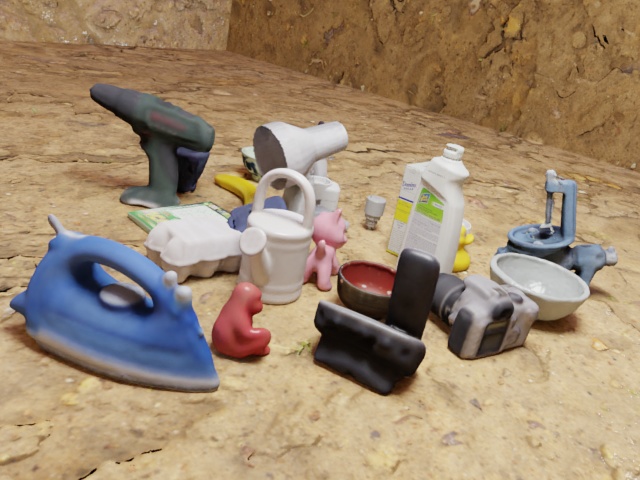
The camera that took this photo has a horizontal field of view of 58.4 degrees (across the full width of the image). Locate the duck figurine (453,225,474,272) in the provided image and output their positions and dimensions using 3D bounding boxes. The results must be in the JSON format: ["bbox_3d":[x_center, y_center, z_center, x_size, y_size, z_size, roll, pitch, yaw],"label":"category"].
[{"bbox_3d":[0.246,0.008,1.095,0.105,0.086,0.077,5,24,-16],"label":"duck figurine"}]

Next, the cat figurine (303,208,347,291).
[{"bbox_3d":[0.009,0.003,0.948,0.067,0.118,0.128,14,23,6],"label":"cat figurine"}]

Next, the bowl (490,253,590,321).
[{"bbox_3d":[0.364,0.090,0.979,0.167,0.075,0.167,10,23,-4],"label":"bowl"}]

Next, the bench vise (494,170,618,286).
[{"bbox_3d":[0.457,-0.017,1.086,0.207,0.220,0.121,8,23,-10],"label":"bench vise"}]

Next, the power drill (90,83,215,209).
[{"bbox_3d":[-0.316,-0.169,1.067,0.229,0.208,0.075,10,23,-5],"label":"power drill"}]

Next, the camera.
[{"bbox_3d":[0.235,0.096,0.869,0.144,0.101,0.136,-4,28,-33],"label":"camera"}]

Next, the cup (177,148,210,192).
[{"bbox_3d":[-0.272,-0.141,1.170,0.092,0.095,0.117,-1,26,-28],"label":"cup"}]

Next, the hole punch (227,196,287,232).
[{"bbox_3d":[-0.110,-0.028,0.996,0.101,0.091,0.108,5,24,-16],"label":"hole punch"}]

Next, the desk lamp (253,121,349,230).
[{"bbox_3d":[-0.031,-0.123,1.095,0.204,0.213,0.117,-8,30,-38],"label":"desk lamp"}]

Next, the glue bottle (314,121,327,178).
[{"bbox_3d":[-0.011,-0.184,1.296,0.077,0.173,0.037,29,29,35],"label":"glue bottle"}]

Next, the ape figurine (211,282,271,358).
[{"bbox_3d":[-0.095,0.096,0.717,0.076,0.092,0.077,3,25,-21],"label":"ape figurine"}]

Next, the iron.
[{"bbox_3d":[-0.220,0.068,0.657,0.257,0.141,0.119,18,24,14],"label":"iron"}]

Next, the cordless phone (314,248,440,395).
[{"bbox_3d":[0.072,0.081,0.716,0.147,0.185,0.094,19,24,17],"label":"cordless phone"}]

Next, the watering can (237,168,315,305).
[{"bbox_3d":[-0.061,-0.008,0.843,0.101,0.194,0.173,10,23,-4],"label":"watering can"}]

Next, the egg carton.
[{"bbox_3d":[-0.190,0.012,0.892,0.151,0.069,0.107,-11,32,-43],"label":"egg carton"}]
